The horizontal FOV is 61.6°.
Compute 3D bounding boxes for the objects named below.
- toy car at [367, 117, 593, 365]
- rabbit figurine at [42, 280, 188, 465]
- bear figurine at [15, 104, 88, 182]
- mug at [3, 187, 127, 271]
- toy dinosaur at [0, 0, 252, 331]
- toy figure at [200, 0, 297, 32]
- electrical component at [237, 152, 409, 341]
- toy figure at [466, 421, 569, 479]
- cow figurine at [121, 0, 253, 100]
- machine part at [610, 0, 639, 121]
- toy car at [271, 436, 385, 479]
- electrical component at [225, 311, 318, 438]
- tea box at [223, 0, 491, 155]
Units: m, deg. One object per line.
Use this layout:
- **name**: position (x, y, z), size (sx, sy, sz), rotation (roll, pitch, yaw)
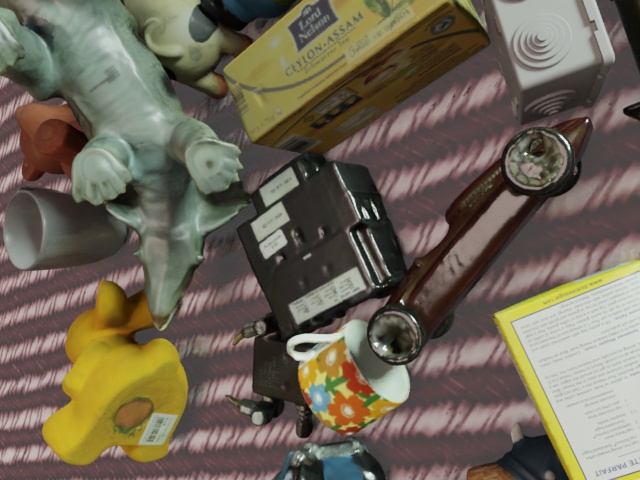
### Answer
- **toy car**: position (0.099, 0.002, 0.354), size (0.053, 0.089, 0.202), rotation (42, 113, 22)
- **rabbit figurine**: position (-0.215, 0.119, 0.549), size (0.173, 0.122, 0.162), rotation (30, 105, 48)
- **bear figurine**: position (-0.269, -0.119, 0.572), size (0.196, 0.131, 0.120), rotation (16, 71, 28)
- **mug**: position (-0.276, -0.016, 0.585), size (0.110, 0.107, 0.080), rotation (42, 111, 29)
- **toy dinosaur**: position (-0.173, -0.124, 0.418), size (0.131, 0.192, 0.404), rotation (-30, 106, -10)
- **toy figure**: position (-0.020, -0.241, 0.434), size (0.180, 0.089, 0.082), rotation (-30, 72, 38)
- **electrical component**: position (-0.001, -0.001, 0.438), size (0.115, 0.058, 0.134), rotation (-29, 75, 28)
- **toy figure**: position (0.116, 0.193, 0.369), size (0.064, 0.058, 0.154), rotation (32, 110, -12)
- **cow figurine**: position (-0.164, -0.226, 0.498), size (0.085, 0.127, 0.195), rotation (-45, 71, 22)
- **machine part**: position (0.197, -0.099, 0.306), size (0.039, 0.084, 0.139), rotation (-32, 59, 54)
- **toy car**: position (-0.010, 0.238, 0.424), size (0.103, 0.109, 0.161), rotation (-15, 74, 49)
- **electrical component**: position (-0.039, 0.116, 0.471), size (0.078, 0.045, 0.102), rotation (12, 97, 33)
- **tea box**: position (0.025, -0.135, 0.396), size (0.170, 0.098, 0.068), rotation (-29, 76, 28)
